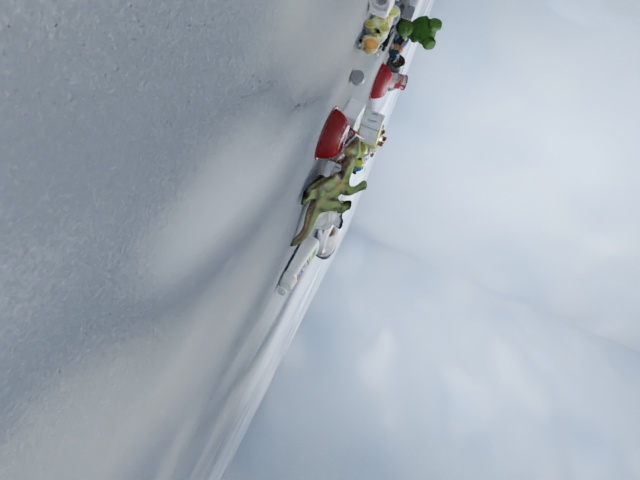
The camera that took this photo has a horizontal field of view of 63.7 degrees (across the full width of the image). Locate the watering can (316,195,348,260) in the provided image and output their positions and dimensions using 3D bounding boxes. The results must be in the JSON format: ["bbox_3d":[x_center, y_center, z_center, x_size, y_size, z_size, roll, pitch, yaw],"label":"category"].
[{"bbox_3d":[0.053,-0.056,2.303,0.219,0.104,0.355,108,7,-53],"label":"watering can"}]

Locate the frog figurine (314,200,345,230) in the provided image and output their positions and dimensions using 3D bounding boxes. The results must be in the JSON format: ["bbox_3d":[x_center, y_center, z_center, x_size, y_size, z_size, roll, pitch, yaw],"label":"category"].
[{"bbox_3d":[0.006,-0.094,1.858,0.160,0.125,0.134,-10,142,-40],"label":"frog figurine"}]

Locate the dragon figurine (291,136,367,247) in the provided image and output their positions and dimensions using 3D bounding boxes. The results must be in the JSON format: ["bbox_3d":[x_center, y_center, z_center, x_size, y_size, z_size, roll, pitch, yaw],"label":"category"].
[{"bbox_3d":[0.004,-0.136,1.559,0.408,0.123,0.241,-51,158,8],"label":"dragon figurine"}]
